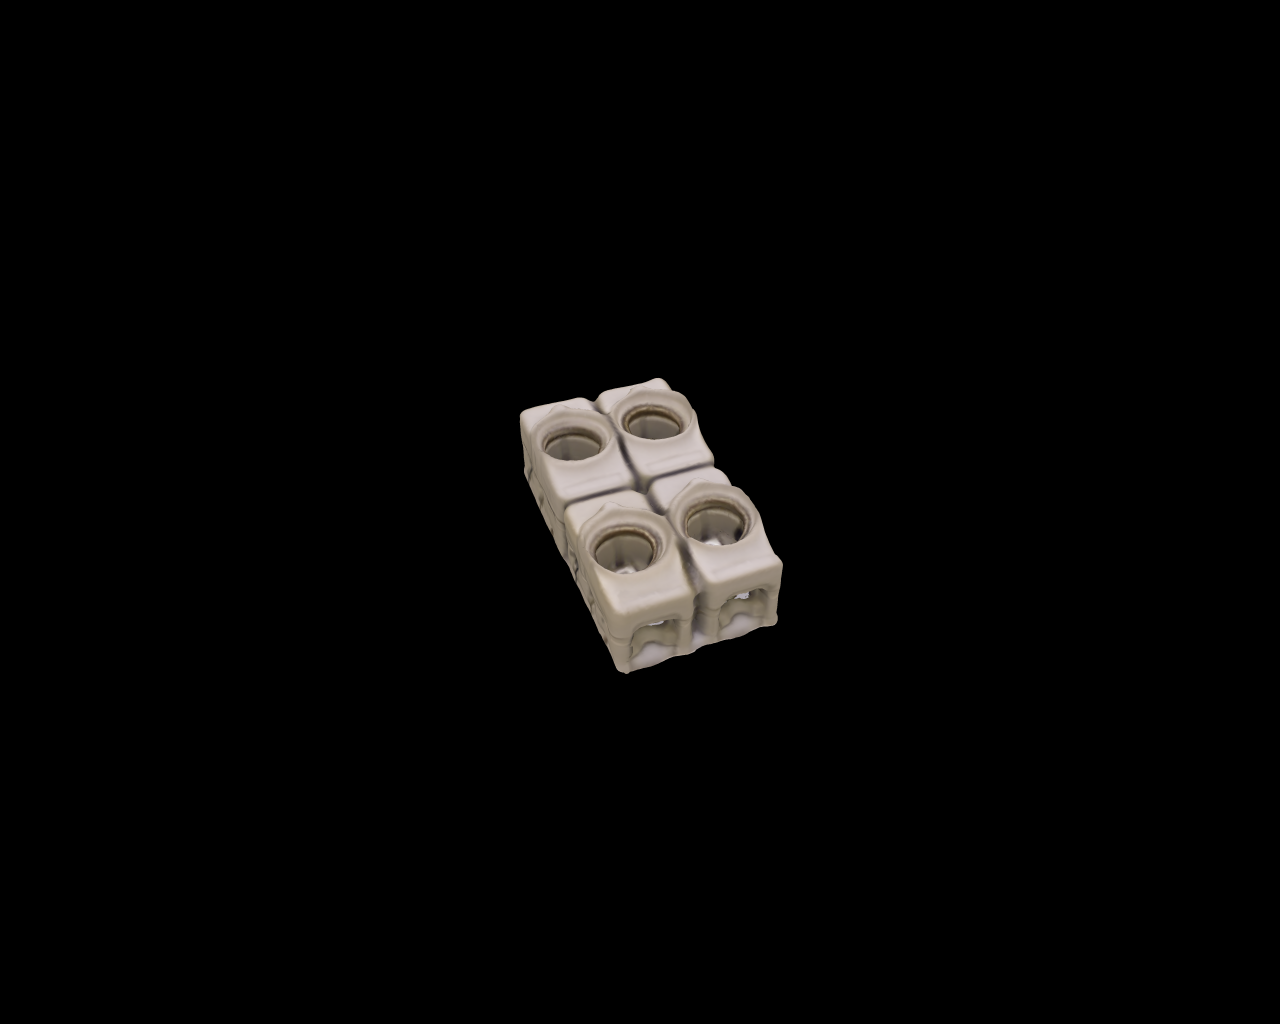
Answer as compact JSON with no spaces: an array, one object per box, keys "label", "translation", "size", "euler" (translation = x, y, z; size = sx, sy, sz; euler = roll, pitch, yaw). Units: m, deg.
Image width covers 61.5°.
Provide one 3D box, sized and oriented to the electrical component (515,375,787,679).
[{"label":"electrical component","translation":[0.001,-0.003,0.650],"size":[0.105,0.060,0.186],"euler":[-15,47,-15]}]
